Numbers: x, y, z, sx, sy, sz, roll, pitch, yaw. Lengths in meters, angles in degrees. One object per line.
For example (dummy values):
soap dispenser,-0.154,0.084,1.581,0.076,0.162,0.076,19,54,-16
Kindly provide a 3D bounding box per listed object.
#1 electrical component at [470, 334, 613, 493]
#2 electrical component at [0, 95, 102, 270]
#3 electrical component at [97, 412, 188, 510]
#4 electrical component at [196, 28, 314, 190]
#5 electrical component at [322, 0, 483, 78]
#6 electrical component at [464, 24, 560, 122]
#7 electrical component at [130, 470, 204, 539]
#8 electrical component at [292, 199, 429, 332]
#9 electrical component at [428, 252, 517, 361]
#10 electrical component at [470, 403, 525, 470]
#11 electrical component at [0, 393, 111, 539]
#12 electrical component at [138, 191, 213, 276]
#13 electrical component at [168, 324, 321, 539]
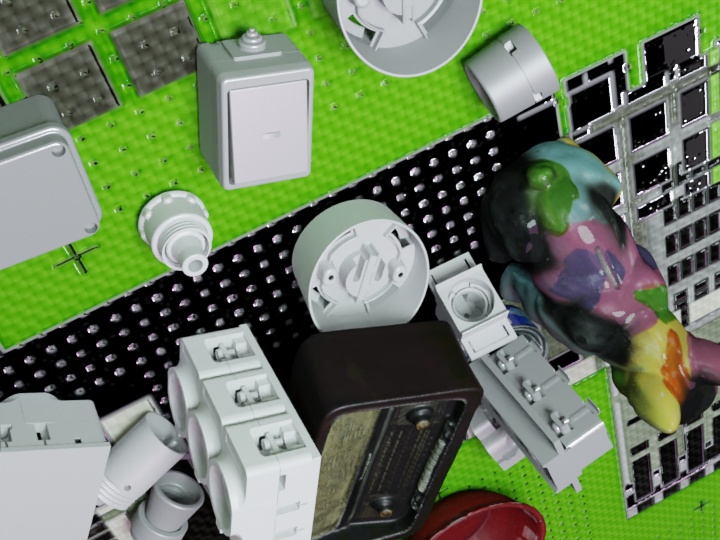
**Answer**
electrical component,0.146,0.112,0.880,0.063,0.121,0.078,-34,134,-4
electrical component,-0.222,-0.046,0.647,0.113,0.057,0.078,-22,132,-12
electrical component,-0.178,0.154,0.838,0.081,0.043,0.043,-43,133,8
electrical component,-0.066,-0.105,0.683,0.062,0.061,0.096,-12,130,-20
electrical component,0.024,-0.179,0.672,0.099,0.064,0.099,-15,131,-18
electrical component,0.106,-0.137,0.757,0.047,0.055,0.055,-33,134,3
electrical component,-0.159,0.199,0.883,0.045,0.045,0.055,14,118,-36
electrical component,0.000,0.000,0.800,0.099,0.064,0.099,-15,131,-18
electrical component,0.088,0.033,0.868,0.042,0.081,0.063,-25,162,-8
electrical component,0.139,0.143,0.994,0.057,0.058,0.078,-36,134,5
electrical component,-0.285,0.148,0.763,0.186,0.060,0.105,2,124,-30
electrical component,-0.119,-0.020,0.720,0.048,0.062,0.048,-15,131,-18
electrical component,-0.090,0.123,0.788,0.062,0.150,0.089,-10,129,-23
